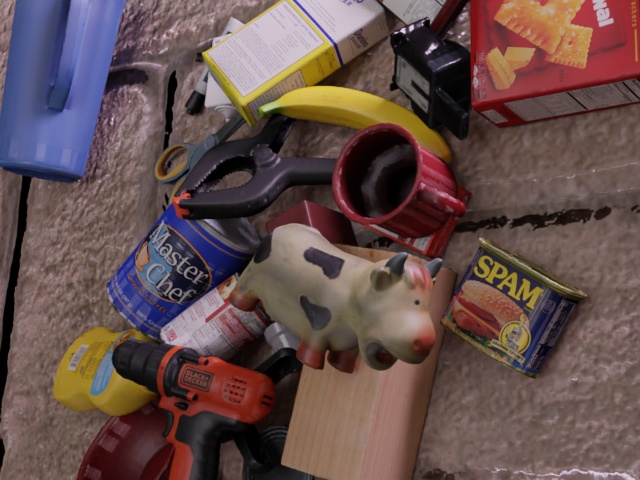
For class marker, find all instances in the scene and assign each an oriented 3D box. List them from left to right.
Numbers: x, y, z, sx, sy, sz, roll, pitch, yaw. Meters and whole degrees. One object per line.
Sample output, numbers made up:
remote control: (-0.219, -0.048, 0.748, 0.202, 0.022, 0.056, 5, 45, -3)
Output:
marker: (-0.123, -0.198, 1.228, 0.020, 0.020, 0.121, 35, 99, 38)

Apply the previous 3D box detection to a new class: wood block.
wood block: (0.045, 0.116, 0.970, 0.090, 0.090, 0.206, 9, 83, 38)

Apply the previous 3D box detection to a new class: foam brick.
foam brick: (-0.007, 0.001, 1.049, 0.053, 0.078, 0.051, -29, 64, 28)

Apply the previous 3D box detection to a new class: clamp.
clamp: (-0.081, 0.173, 1.053, 0.172, 0.039, 0.120, -22, 46, 52)
clamp: (-0.055, -0.084, 1.078, 0.210, 0.036, 0.165, -22, 53, -9)

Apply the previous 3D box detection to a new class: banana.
banana: (0.041, -0.116, 1.047, 0.198, 0.037, 0.069, 15, 52, 16)

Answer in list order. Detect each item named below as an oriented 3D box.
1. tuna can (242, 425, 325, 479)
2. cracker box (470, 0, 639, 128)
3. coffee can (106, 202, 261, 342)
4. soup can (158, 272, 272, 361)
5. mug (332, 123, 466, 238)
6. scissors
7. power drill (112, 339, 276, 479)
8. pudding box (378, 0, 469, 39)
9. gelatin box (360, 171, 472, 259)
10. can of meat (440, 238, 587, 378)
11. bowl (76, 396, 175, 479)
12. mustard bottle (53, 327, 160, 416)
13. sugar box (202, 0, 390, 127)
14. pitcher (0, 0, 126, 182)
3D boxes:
tuna can: (-0.032, 0.224, 1.034, 0.086, 0.033, 0.086, -11, 71, 34)
cracker box: (0.236, -0.199, 0.924, 0.214, 0.072, 0.164, -7, 74, 35)
coffee can: (-0.144, 0.026, 1.130, 0.140, 0.102, 0.103, -49, 54, 16)
soup can: (-0.105, 0.090, 1.085, 0.102, 0.068, 0.068, -37, 56, 0)
mug: (0.080, -0.045, 0.954, 0.117, 0.081, 0.093, 21, 89, 38)
scissors: (-0.120, -0.085, 1.174, 0.202, 0.016, 0.096, -17, 75, 46)
power drill: (-0.144, 0.192, 0.998, 0.185, 0.057, 0.187, 11, 80, 33)
pudding box: (0.099, -0.262, 1.052, 0.114, 0.039, 0.090, 47, 115, 26)
gelatin box: (0.090, -0.030, 1.015, 0.089, 0.030, 0.073, 27, 93, 38)
can of meat: (0.164, 0.059, 0.919, 0.102, 0.057, 0.084, 34, 101, 38)
bowl: (-0.182, 0.234, 1.109, 0.162, 0.055, 0.162, -33, 34, 25)
mustard bottle: (-0.213, 0.141, 1.144, 0.192, 0.058, 0.096, -6, 49, 52)
sugar box: (-0.025, -0.202, 1.097, 0.176, 0.048, 0.093, -33, 58, -7)
pitcher: (-0.322, -0.199, 1.306, 0.145, 0.149, 0.243, 7, 85, 23)
